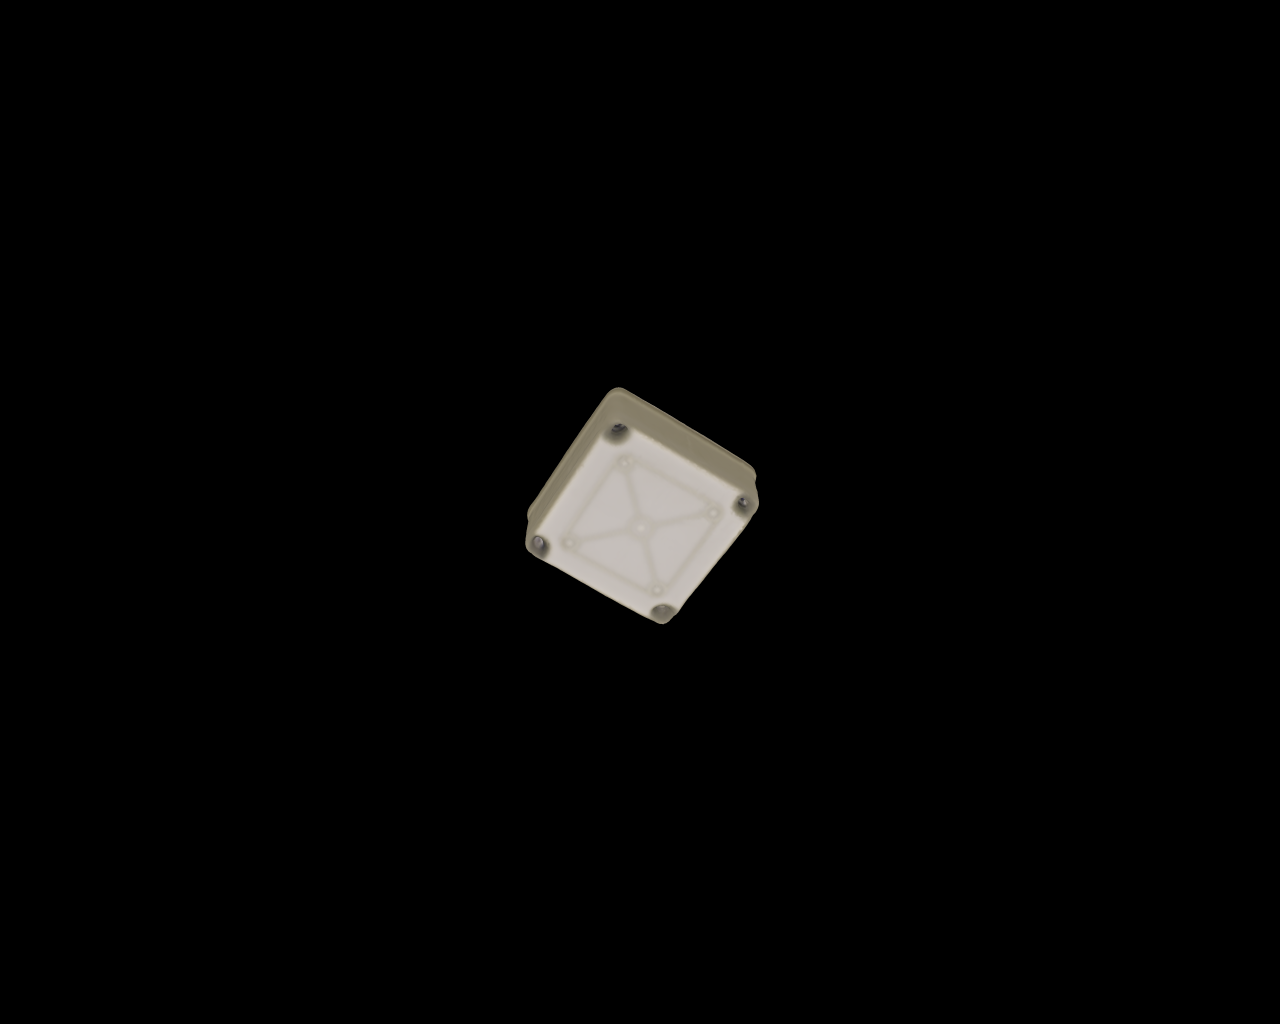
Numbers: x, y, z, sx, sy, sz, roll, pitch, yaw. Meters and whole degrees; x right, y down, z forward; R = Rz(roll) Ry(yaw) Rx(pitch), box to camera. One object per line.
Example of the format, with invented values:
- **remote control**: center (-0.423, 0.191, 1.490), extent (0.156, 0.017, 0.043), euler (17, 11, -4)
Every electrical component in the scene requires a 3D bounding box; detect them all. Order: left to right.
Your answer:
- **electrical component**: center (0.001, -0.003, 0.650), extent (0.109, 0.108, 0.056), euler (30, 23, -14)
